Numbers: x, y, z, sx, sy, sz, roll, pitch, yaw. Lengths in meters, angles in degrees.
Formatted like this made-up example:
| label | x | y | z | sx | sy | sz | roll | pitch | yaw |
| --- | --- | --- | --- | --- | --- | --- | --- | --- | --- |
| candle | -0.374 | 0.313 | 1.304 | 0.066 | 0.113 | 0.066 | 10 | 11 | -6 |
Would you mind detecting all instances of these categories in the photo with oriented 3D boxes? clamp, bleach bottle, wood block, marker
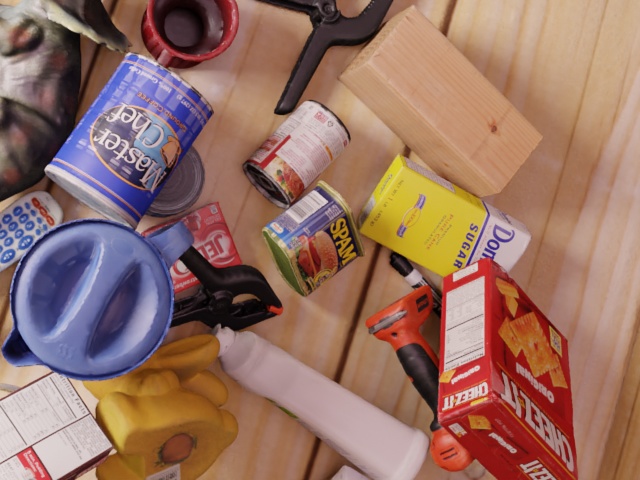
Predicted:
| label | x | y | z | sx | sy | sz | roll | pitch | yaw |
| --- | --- | --- | --- | --- | --- | --- | --- | --- | --- |
| clamp | -0.109 | 0.049 | 1.091 | 0.171 | 0.039 | 0.120 | 0 | 131 | -35 |
| bleach bottle | -0.009 | 0.167 | 1.116 | 0.250 | 0.103 | 0.068 | 36 | 74 | -16 |
| clamp | -0.006 | -0.255 | 1.165 | 0.209 | 0.036 | 0.164 | -35 | 99 | -19 |
| wood block | 0.133 | -0.148 | 1.181 | 0.206 | 0.090 | 0.090 | 43 | 75 | -13 |
| marker | 0.121 | 0.059 | 1.208 | 0.121 | 0.020 | 0.020 | 47 | 75 | -12 |

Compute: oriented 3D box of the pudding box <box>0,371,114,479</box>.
| label | x | y | z | sx | sy | sz | roll | pitch | yaw |
| --- | --- | --- | --- | --- | --- | --- | --- | --- | --- |
| pudding box | -0.249 | 0.175 | 0.918 | 0.113 | 0.039 | 0.090 | -27 | 74 | -38 |

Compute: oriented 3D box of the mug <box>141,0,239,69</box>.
| label | x | y | z | sx | sy | sz | roll | pitch | yaw |
| --- | --- | --- | --- | --- | --- | --- | --- | --- | --- |
| mug | -0.143 | -0.212 | 1.093 | 0.093 | 0.082 | 0.117 | 29 | 79 | -16 |

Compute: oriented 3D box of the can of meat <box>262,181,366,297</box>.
| label | x | y | z | sx | sy | sz | roll | pitch | yaw |
| --- | --- | --- | --- | --- | --- | --- | --- | --- | --- |
| can of meat | -0.007 | 0.001 | 1.128 | 0.084 | 0.057 | 0.102 | -37 | 142 | -14 |

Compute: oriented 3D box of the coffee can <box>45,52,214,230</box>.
| label | x | y | z | sx | sy | sz | roll | pitch | yaw |
| --- | --- | --- | --- | --- | --- | --- | --- | --- | --- |
| coffee can | -0.183 | -0.094 | 1.030 | 0.102 | 0.103 | 0.140 | 35 | 79 | -15 |

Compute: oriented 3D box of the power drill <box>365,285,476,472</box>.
| label | x | y | z | sx | sy | sz | roll | pitch | yaw |
| --- | --- | --- | --- | --- | --- | --- | --- | --- | --- |
| power drill | 0.135 | 0.144 | 1.159 | 0.057 | 0.184 | 0.188 | -33 | 84 | 23 |

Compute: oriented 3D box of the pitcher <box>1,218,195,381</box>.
| label | x | y | z | sx | sy | sz | roll | pitch | yaw |
| --- | --- | --- | --- | --- | --- | --- | --- | --- | --- |
| pitcher | -0.212 | 0.047 | 0.977 | 0.149 | 0.243 | 0.145 | 9 | 85 | -19 |

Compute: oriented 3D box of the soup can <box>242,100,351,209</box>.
| label | x | y | z | sx | sy | sz | roll | pitch | yaw |
| --- | --- | --- | --- | --- | --- | --- | --- | --- | --- |
| soup can | -0.024 | -0.092 | 1.138 | 0.068 | 0.069 | 0.102 | 46 | 75 | -12 |

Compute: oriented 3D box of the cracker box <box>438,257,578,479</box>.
| label | x | y | z | sx | sy | sz | roll | pitch | yaw |
| --- | --- | --- | --- | --- | --- | --- | --- | --- | --- |
| cracker box | 0.200 | 0.146 | 1.127 | 0.164 | 0.072 | 0.213 | 45 | 32 | -26 |

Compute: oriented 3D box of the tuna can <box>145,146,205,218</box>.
| label | x | y | z | sx | sy | sz | roll | pitch | yaw |
| --- | --- | --- | --- | --- | --- | --- | --- | --- | --- |
| tuna can | -0.163 | -0.067 | 1.108 | 0.086 | 0.034 | 0.086 | 1 | 88 | -19 |

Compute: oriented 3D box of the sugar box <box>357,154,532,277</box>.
| label | x | y | z | sx | sy | sz | roll | pitch | yaw |
| --- | --- | --- | --- | --- | --- | --- | --- | --- | --- |
| sugar box | 0.138 | -0.012 | 1.184 | 0.176 | 0.048 | 0.093 | 28 | 111 | -13 |

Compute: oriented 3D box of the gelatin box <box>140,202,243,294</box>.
| label | x | y | z | sx | sy | sz | roll | pitch | yaw |
| --- | --- | --- | --- | --- | --- | --- | --- | --- | --- |
| gelatin box | -0.135 | 0.009 | 1.117 | 0.089 | 0.030 | 0.073 | -23 | 96 | -17 |
